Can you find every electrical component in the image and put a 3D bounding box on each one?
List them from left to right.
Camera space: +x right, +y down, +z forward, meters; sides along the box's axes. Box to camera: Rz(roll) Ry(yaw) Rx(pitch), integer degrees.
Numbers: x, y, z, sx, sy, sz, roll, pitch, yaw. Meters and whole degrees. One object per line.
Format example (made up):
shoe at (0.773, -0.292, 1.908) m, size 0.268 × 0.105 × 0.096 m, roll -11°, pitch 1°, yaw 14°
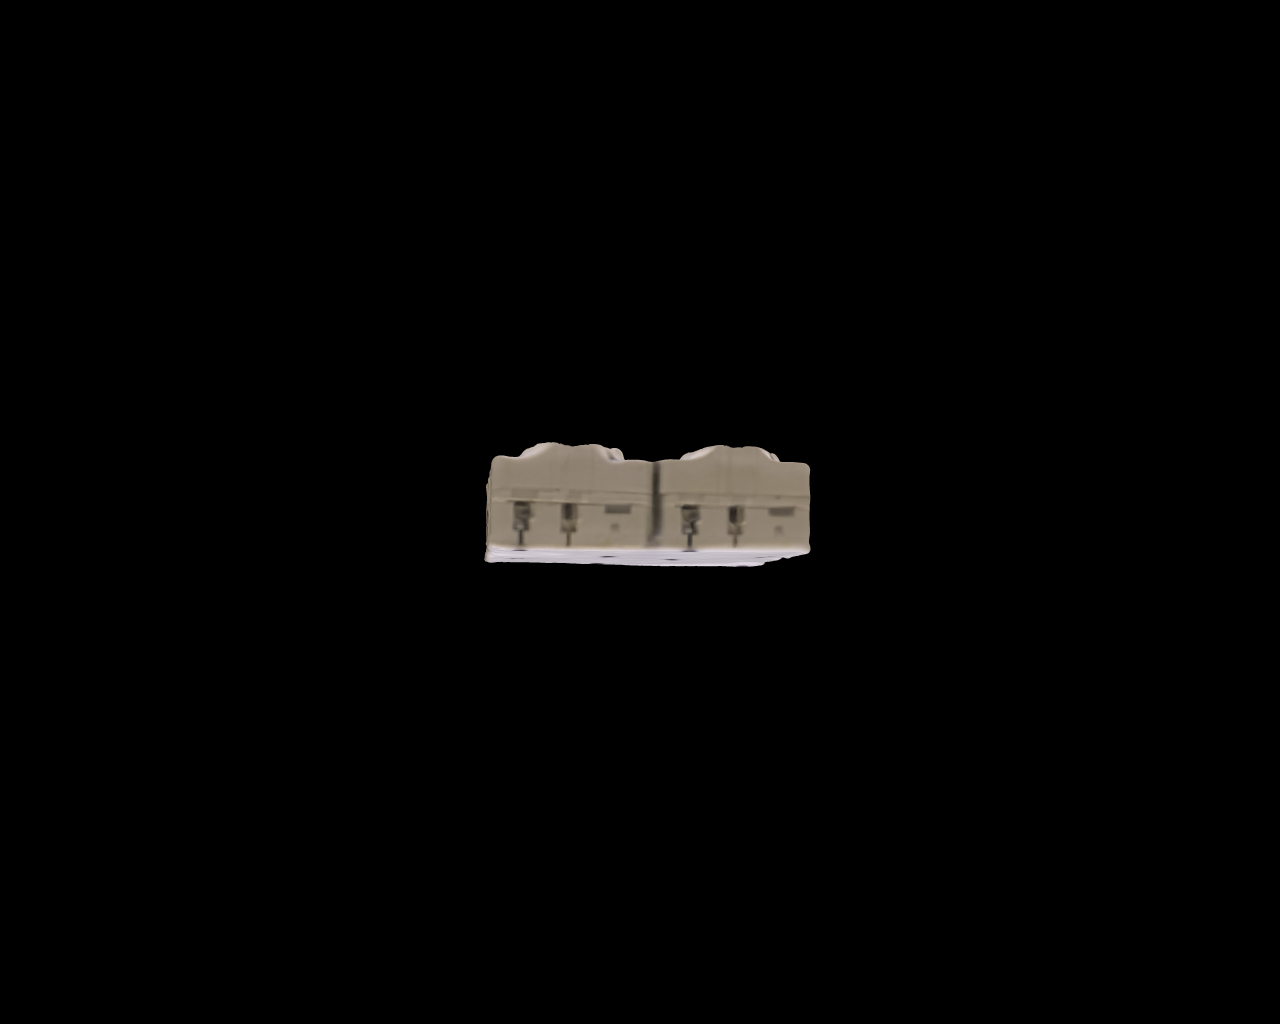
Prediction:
electrical component at (0.001, -0.003, 0.650) m, size 0.186 × 0.060 × 0.105 m, roll 1°, pitch -7°, yaw -9°
